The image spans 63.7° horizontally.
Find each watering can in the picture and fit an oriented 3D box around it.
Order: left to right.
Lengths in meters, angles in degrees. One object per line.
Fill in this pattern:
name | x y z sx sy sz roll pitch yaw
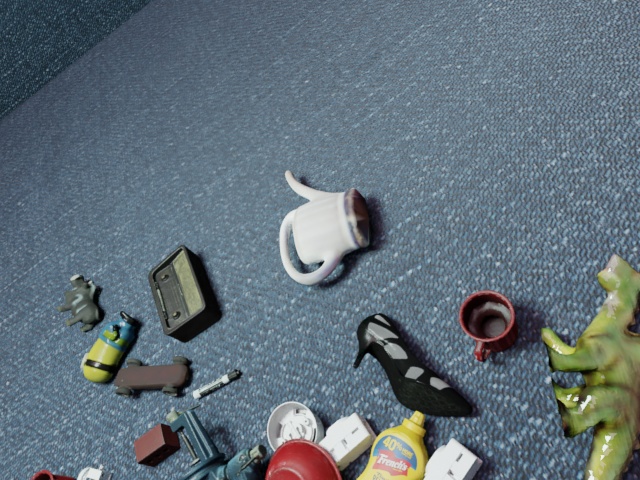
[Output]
watering can | 0.004 -0.061 1.204 0.223 0.102 0.356 -18 53 18

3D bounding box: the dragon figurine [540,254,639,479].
dragon figurine | 0.469 0.221 0.759 0.242 0.120 0.418 -11 64 15
